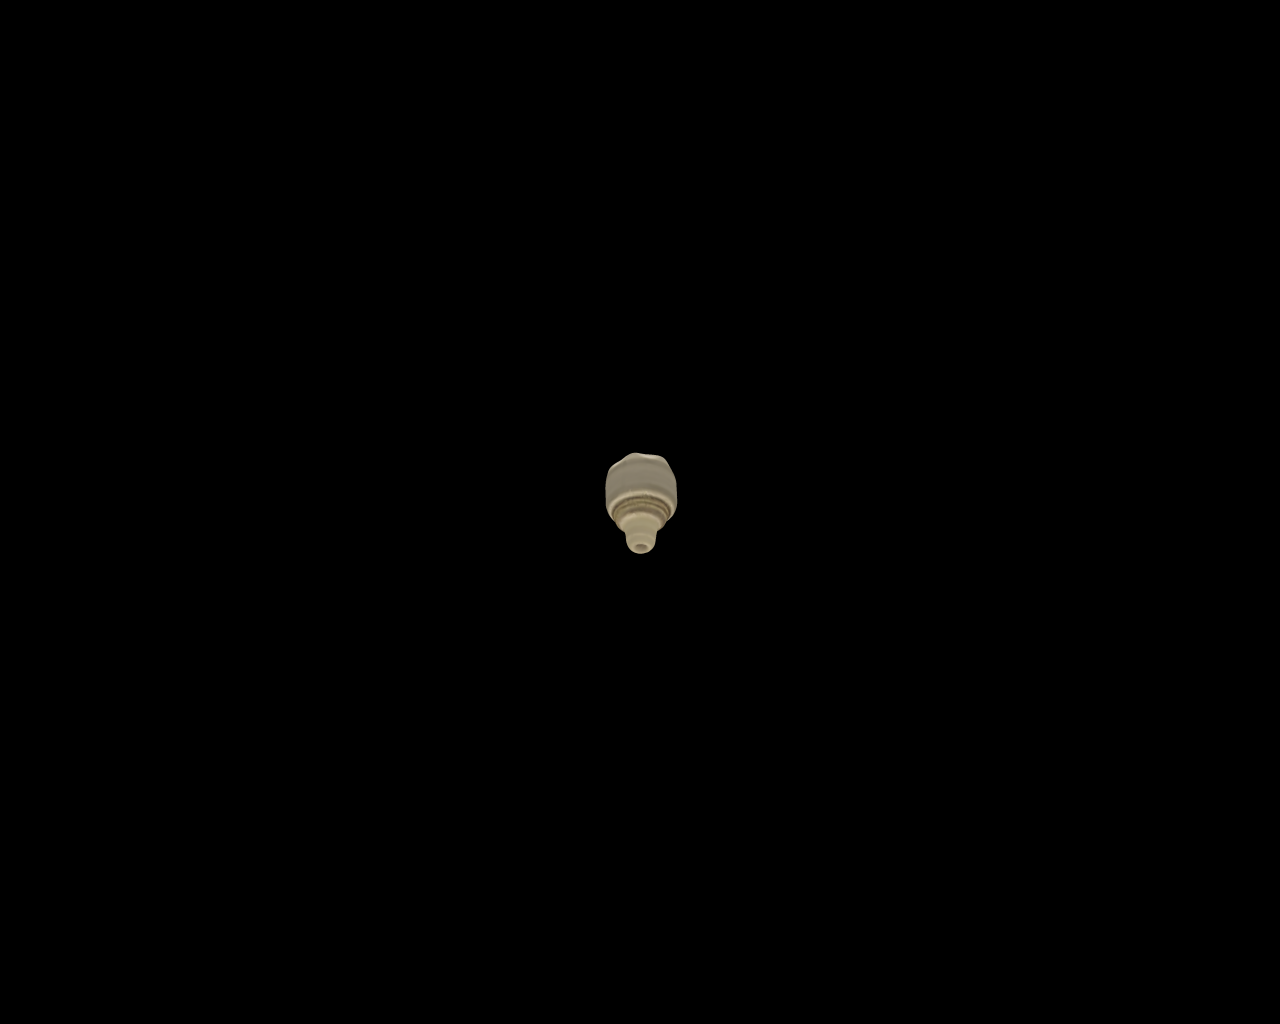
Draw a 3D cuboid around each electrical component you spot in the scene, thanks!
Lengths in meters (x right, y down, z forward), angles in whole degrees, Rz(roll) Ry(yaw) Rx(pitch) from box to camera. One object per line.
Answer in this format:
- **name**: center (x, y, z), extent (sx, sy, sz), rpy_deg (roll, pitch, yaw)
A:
- **electrical component**: center (0.001, -0.003, 0.650), extent (0.043, 0.062, 0.043), rpy_deg (0, -37, 0)
